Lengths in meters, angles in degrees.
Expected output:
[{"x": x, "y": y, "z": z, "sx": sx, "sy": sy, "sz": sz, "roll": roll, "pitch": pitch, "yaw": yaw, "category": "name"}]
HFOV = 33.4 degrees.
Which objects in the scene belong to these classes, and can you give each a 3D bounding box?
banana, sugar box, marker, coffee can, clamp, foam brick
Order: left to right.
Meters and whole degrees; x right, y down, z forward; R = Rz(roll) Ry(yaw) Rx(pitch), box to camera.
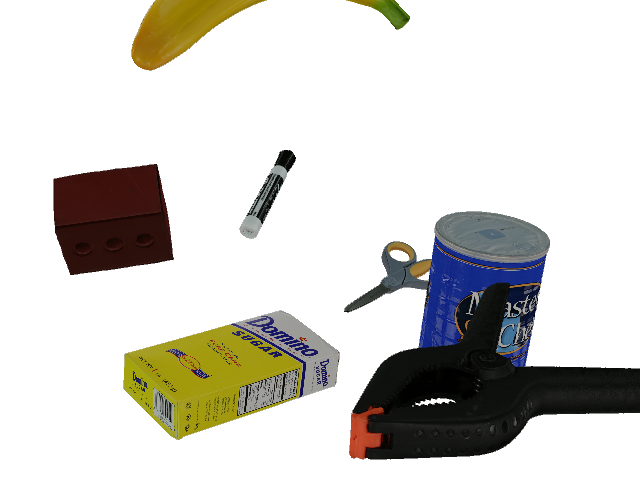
[{"x": -0.149, "y": -0.015, "z": 0.769, "sx": 0.078, "sy": 0.051, "sz": 0.053, "roll": -9, "pitch": -39, "yaw": -5, "category": "foam brick"}, {"x": -0.079, "y": 0.117, "z": 0.968, "sx": 0.175, "sy": 0.048, "sz": 0.093, "roll": -16, "pitch": 34, "yaw": -35, "category": "sugar box"}, {"x": -0.053, "y": -0.051, "z": 1.102, "sx": 0.020, "sy": 0.121, "sz": 0.020, "roll": 15, "pitch": -40, "yaw": 12, "category": "marker"}, {"x": -0.031, "y": -0.154, "z": 0.657, "sx": 0.197, "sy": 0.069, "sz": 0.037, "roll": -16, "pitch": -13, "yaw": -28, "category": "banana"}, {"x": 0.097, "y": 0.081, "z": 0.649, "sx": 0.209, "sy": 0.036, "sz": 0.165, "roll": -12, "pitch": 26, "yaw": -28, "category": "clamp"}, {"x": 0.147, "y": 0.056, "z": 0.978, "sx": 0.103, "sy": 0.140, "sz": 0.103, "roll": 5, "pitch": 23, "yaw": -2, "category": "coffee can"}]

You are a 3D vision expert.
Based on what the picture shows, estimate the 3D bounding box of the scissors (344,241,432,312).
[{"x": 0.075, "y": 0.041, "z": 1.286, "sx": 0.201, "sy": 0.016, "sz": 0.096, "roll": -10, "pitch": 41, "yaw": -41, "category": "scissors"}]
